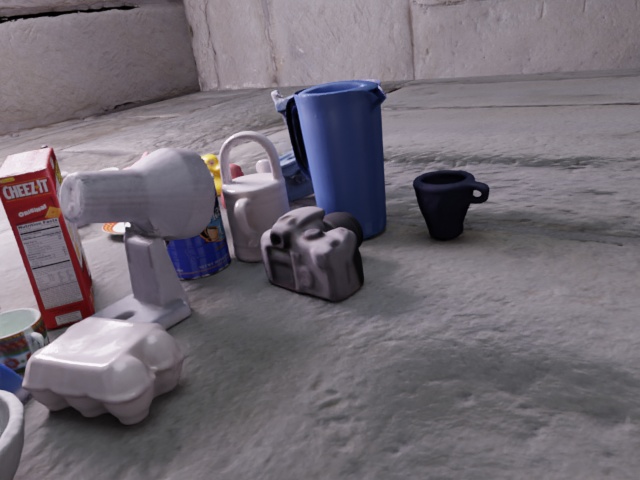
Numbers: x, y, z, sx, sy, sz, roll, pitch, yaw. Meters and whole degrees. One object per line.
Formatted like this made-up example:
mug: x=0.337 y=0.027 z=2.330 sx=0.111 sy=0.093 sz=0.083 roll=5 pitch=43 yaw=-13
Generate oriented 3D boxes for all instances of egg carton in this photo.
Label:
egg carton: x=-0.219 y=0.131 z=0.588 sx=0.150 sy=0.069 sz=0.107 roll=1 pitch=23 yaw=22

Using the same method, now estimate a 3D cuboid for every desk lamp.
desk lamp: x=-0.225 y=0.002 z=0.719 sx=0.117 sy=0.214 sz=0.204 roll=8 pitch=27 yaw=36

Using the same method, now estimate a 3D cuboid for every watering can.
watering can: x=-0.102 y=-0.075 z=0.897 sx=0.101 sy=0.194 sz=0.172 roll=-12 pitch=22 yaw=-9

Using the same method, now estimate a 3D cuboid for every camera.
camera: x=0.007 y=0.003 z=0.788 sx=0.142 sy=0.101 sz=0.137 roll=13 pitch=30 yaw=42

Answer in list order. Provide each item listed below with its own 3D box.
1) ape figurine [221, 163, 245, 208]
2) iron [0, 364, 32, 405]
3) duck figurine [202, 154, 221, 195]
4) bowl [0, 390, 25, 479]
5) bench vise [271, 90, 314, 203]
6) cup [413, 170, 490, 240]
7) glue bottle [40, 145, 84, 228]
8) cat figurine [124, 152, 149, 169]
ape figurine: x=-0.167 y=-0.108 z=1.142 sx=0.076 sy=0.092 sz=0.077 roll=-25 pitch=27 yaw=-36
iron: x=-0.411 y=0.146 z=0.520 sx=0.118 sy=0.141 sz=0.259 roll=13 pitch=29 yaw=42
duck figurine: x=-0.247 y=-0.149 z=1.282 sx=0.104 sy=0.086 sz=0.078 roll=2 pitch=24 yaw=24
bowl: x=-0.313 y=0.195 z=0.453 sx=0.167 sy=0.075 sz=0.167 roll=-7 pitch=21 yaw=3
bench vise: x=-0.012 y=-0.185 z=1.105 sx=0.207 sy=0.220 sz=0.121 roll=-9 pitch=22 yaw=-1
cup: x=0.199 y=-0.049 z=0.857 sx=0.117 sy=0.095 sz=0.092 roll=11 pitch=28 yaw=40
glue bottle: x=-0.531 y=-0.107 z=1.159 sx=0.078 sy=0.173 sz=0.037 roll=-7 pitch=22 yaw=3
cat figurine: x=-0.356 y=-0.130 z=1.230 sx=0.127 sy=0.118 sz=0.067 roll=2 pitch=24 yaw=24
